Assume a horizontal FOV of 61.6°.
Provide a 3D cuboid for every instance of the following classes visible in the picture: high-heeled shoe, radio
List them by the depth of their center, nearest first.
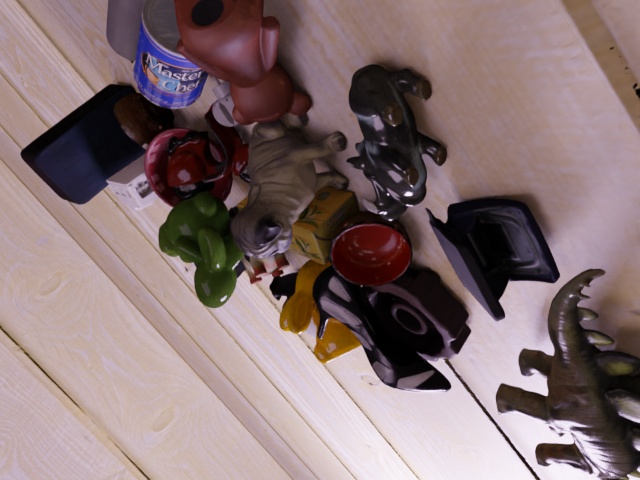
[{"bbox_3d":[0.100,0.129,0.805,0.249,0.086,0.145,21,119,6],"label":"high-heeled shoe"},{"bbox_3d":[-0.427,-0.181,1.025,0.073,0.229,0.131,18,147,43],"label":"radio"}]

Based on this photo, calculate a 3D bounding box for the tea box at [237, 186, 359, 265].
[{"bbox_3d":[-0.032,-0.038,0.816,0.170,0.098,0.068,18,142,39],"label":"tea box"}]

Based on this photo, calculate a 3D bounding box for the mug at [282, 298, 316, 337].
[{"bbox_3d":[-0.004,0.147,1.057,0.110,0.081,0.107,-8,131,51],"label":"mug"}]

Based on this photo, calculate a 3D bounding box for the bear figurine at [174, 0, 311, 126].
[{"bbox_3d":[-0.086,-0.228,0.642,0.120,0.132,0.195,-7,164,17],"label":"bear figurine"}]

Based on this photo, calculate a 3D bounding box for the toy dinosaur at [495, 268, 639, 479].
[{"bbox_3d":[0.325,0.191,0.639,0.199,0.105,0.470,-1,137,45],"label":"toy dinosaur"}]

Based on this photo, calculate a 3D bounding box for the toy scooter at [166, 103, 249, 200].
[{"bbox_3d":[-0.178,-0.144,0.860,0.184,0.075,0.135,-12,112,19],"label":"toy scooter"}]

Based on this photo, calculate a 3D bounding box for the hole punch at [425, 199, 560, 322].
[{"bbox_3d":[0.192,0.011,0.606,0.142,0.092,0.116,54,-178,-21],"label":"hole punch"}]

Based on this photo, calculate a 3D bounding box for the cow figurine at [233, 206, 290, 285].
[{"bbox_3d":[-0.109,0.003,0.981,0.195,0.085,0.127,123,125,-74],"label":"cow figurine"}]

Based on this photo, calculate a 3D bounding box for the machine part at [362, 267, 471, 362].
[{"bbox_3d":[0.143,0.110,0.820,0.179,0.056,0.179,34,152,21],"label":"machine part"}]

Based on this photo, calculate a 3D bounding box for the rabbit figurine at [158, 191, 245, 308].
[{"bbox_3d":[-0.168,0.019,0.863,0.159,0.121,0.170,-40,63,47],"label":"rabbit figurine"}]

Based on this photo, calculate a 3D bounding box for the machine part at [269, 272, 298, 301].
[{"bbox_3d":[-0.053,0.091,1.042,0.039,0.084,0.139,35,160,-26],"label":"machine part"}]

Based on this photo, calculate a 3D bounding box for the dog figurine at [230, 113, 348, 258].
[{"bbox_3d":[-0.075,-0.077,0.721,0.173,0.190,0.121,26,146,36],"label":"dog figurine"}]

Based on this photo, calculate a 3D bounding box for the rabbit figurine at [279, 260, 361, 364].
[{"bbox_3d":[0.006,0.118,0.946,0.173,0.162,0.122,66,163,-2],"label":"rabbit figurine"}]

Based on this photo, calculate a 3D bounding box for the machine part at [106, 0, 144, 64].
[{"bbox_3d":[-0.256,-0.329,0.749,0.079,0.079,0.243,48,154,-5],"label":"machine part"}]

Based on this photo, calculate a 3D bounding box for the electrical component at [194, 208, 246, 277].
[{"bbox_3d":[-0.188,0.021,1.067,0.058,0.134,0.114,23,147,42],"label":"electrical component"}]

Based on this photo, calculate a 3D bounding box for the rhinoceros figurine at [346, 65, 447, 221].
[{"bbox_3d":[0.077,-0.100,0.607,0.112,0.073,0.190,20,143,37],"label":"rhinoceros figurine"}]
